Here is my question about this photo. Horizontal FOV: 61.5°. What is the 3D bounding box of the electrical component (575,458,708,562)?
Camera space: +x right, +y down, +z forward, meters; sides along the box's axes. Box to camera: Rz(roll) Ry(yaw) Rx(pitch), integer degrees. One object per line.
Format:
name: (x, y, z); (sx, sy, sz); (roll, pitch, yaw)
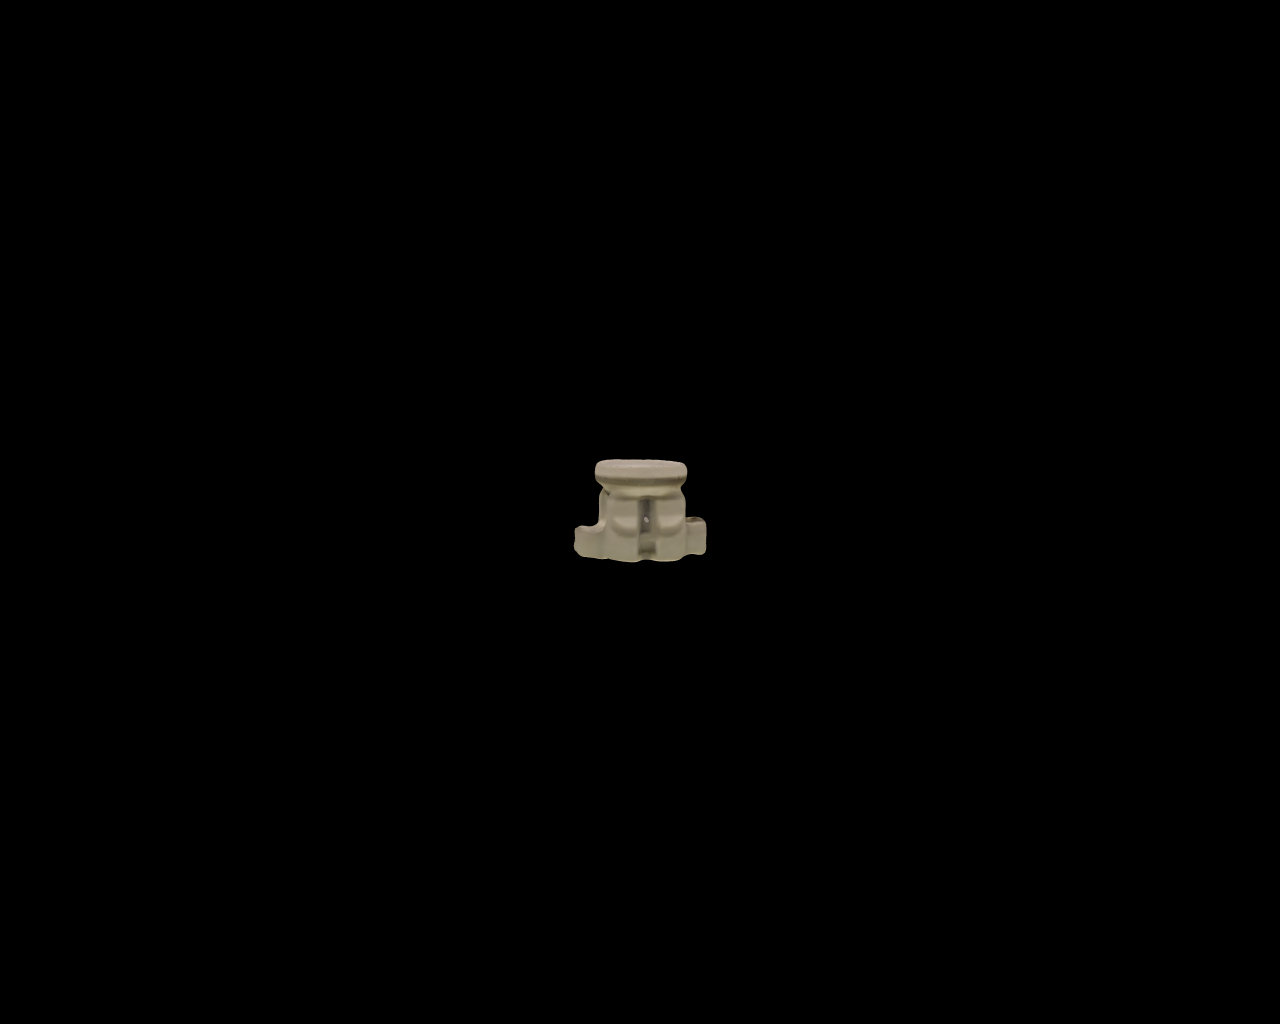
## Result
electrical component: (0.001, -0.003, 0.650); (0.078, 0.057, 0.058); (-1, 8, -9)
